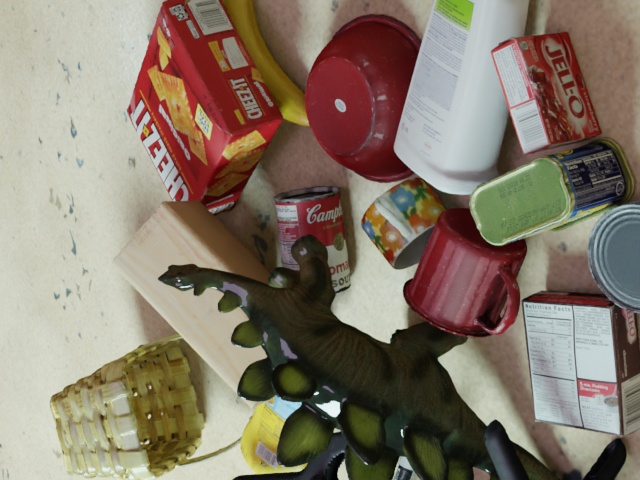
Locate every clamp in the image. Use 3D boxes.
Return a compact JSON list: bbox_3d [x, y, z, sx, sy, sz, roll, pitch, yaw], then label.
[{"bbox_3d":[0.008,0.274,1.104,0.210,0.036,0.165,-37,59,19],"label":"clamp"},{"bbox_3d":[0.178,0.229,0.868,0.039,0.120,0.171,97,-171,-70],"label":"clamp"}]

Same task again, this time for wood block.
[{"bbox_3d":[-0.098,0.061,1.085,0.206,0.090,0.090,45,103,11],"label":"wood block"}]

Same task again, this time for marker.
[{"bbox_3d":[0.072,0.272,1.073,0.020,0.020,0.121,19,87,43],"label":"marker"}]

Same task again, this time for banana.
[{"bbox_3d":[-0.063,-0.198,1.102,0.070,0.037,0.198,-30,80,50],"label":"banana"}]

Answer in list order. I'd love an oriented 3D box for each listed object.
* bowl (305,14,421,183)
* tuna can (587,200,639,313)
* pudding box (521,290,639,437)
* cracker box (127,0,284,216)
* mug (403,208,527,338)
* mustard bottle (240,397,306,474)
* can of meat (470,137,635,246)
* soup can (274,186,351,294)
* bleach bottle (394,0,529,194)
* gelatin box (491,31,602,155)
[{"bbox_3d":[0.036,-0.128,1.002,0.162,0.055,0.162,17,114,43],"label":"bowl"},{"bbox_3d":[0.252,0.011,0.824,0.086,0.033,0.086,17,114,44],"label":"tuna can"},{"bbox_3d":[0.218,0.101,0.887,0.090,0.039,0.113,3,102,48],"label":"pudding box"},{"bbox_3d":[-0.130,-0.135,1.137,0.164,0.072,0.214,62,151,14],"label":"cracker box"},{"bbox_3d":[0.133,0.032,0.916,0.117,0.093,0.082,55,134,49],"label":"mug"},{"bbox_3d":[-0.028,0.181,1.166,0.096,0.058,0.192,35,126,29],"label":"mustard bottle"},{"bbox_3d":[0.182,-0.036,0.848,0.102,0.083,0.057,-27,81,49],"label":"can of meat"},{"bbox_3d":[-0.007,0.001,1.081,0.069,0.068,0.102,4,106,47],"label":"soup can"},{"bbox_3d":[0.130,-0.170,0.875,0.103,0.068,0.251,46,131,48],"label":"bleach bottle"},{"bbox_3d":[0.178,-0.117,0.836,0.030,0.073,0.089,-20,86,48],"label":"gelatin box"}]
